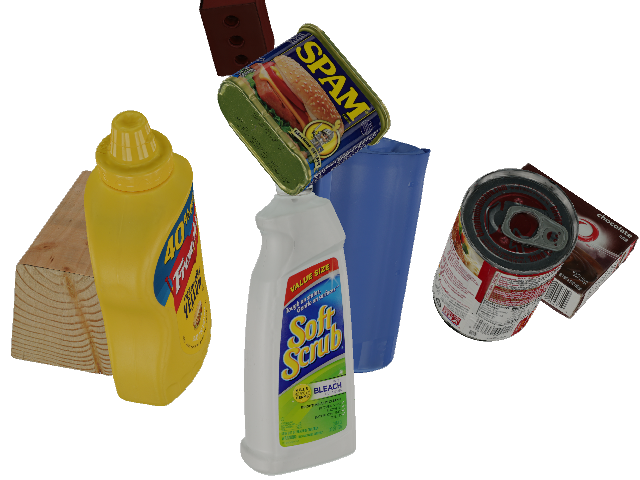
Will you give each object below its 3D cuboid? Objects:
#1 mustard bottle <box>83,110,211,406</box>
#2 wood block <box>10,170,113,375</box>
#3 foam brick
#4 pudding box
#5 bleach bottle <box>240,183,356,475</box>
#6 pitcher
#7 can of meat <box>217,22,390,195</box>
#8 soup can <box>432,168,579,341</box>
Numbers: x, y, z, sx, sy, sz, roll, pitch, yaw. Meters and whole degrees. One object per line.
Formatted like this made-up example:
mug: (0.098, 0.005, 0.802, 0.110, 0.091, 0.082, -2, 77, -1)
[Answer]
mustard bottle: (-0.100, 0.004, 0.622, 0.058, 0.192, 0.096, 9, 46, 9)
wood block: (-0.200, 0.022, 0.956, 0.090, 0.091, 0.206, 11, 25, -2)
foam brick: (-0.075, -0.195, 0.964, 0.053, 0.051, 0.078, -6, -42, 7)
pudding box: (0.183, -0.002, 0.859, 0.113, 0.039, 0.089, 38, 55, 19)
bleach bottle: (-0.024, 0.065, 0.905, 0.102, 0.251, 0.068, -9, 14, -25)
pitcher: (0.028, 0.011, 1.119, 0.149, 0.243, 0.145, 6, 13, 1)
can of meat: (-0.014, -0.095, 0.783, 0.083, 0.102, 0.058, -37, -5, -26)
soup can: (0.109, 0.012, 0.645, 0.068, 0.068, 0.102, 0, -28, -5)
